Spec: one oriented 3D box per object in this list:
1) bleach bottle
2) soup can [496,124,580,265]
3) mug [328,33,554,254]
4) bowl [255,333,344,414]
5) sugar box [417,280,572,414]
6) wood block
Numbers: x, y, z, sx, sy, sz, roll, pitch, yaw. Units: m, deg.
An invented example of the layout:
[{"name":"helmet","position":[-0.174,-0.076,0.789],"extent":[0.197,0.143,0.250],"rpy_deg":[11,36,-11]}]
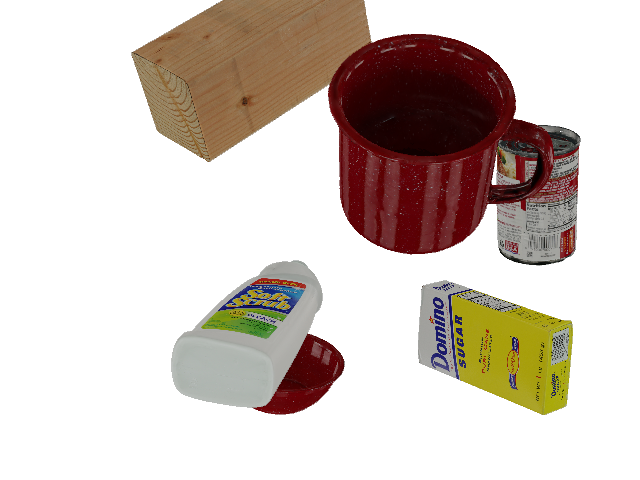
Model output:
[{"name":"bleach bottle","position":[-0.061,0.078,1.080],"extent":[0.102,0.068,0.250],"rpy_deg":[9,23,10]},{"name":"soup can","position":[0.184,-0.038,0.901],"extent":[0.068,0.102,0.068],"rpy_deg":[-4,25,2]},{"name":"mug","position":[0.063,-0.046,0.558],"extent":[0.117,0.093,0.081],"rpy_deg":[7,-39,7]},{"name":"bowl","position":[-0.052,0.170,1.333],"extent":[0.162,0.055,0.162],"rpy_deg":[3,22,-2]},{"name":"sugar box","position":[0.178,0.108,1.116],"extent":[0.048,0.093,0.177],"rpy_deg":[-11,19,-42]},{"name":"wood block","position":[-0.059,-0.174,1.001],"extent":[0.205,0.091,0.090],"rpy_deg":[-36,45,-25]}]
